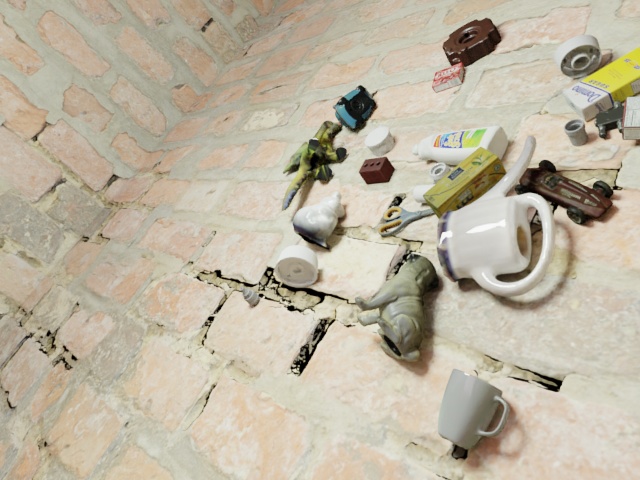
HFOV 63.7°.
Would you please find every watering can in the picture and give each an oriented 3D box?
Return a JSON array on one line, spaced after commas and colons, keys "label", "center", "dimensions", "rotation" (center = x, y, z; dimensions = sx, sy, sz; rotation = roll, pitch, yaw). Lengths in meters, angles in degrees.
[{"label": "watering can", "center": [0.343, -0.043, 1.017], "dimensions": [0.223, 0.102, 0.355], "rotation": [-14, 51, 35]}]

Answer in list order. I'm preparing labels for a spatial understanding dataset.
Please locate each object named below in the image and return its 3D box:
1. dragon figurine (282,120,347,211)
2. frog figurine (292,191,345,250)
[{"label": "dragon figurine", "center": [-0.044, -0.250, 1.669], "dimensions": [0.415, 0.121, 0.242], "rotation": [-52, 18, -18]}, {"label": "frog figurine", "center": [0.004, -0.069, 1.380], "dimensions": [0.161, 0.122, 0.137], "rotation": [-63, 18, -10]}]
